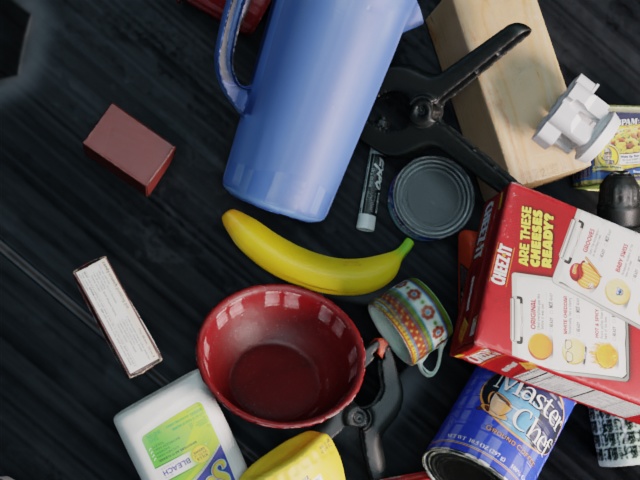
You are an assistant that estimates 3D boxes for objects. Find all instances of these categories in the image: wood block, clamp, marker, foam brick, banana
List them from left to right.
[{"bbox_3d":[-0.186,-0.088,1.046,0.078,0.053,0.051,35,78,-4],"label":"foam brick"},{"bbox_3d":[-0.005,0.018,1.072,0.197,0.037,0.069,10,63,-9],"label":"banana"},{"bbox_3d":[0.043,0.184,1.055,0.120,0.039,0.171,29,86,-11],"label":"clamp"},{"bbox_3d":[0.056,-0.069,1.099,0.020,0.020,0.121,11,81,-8],"label":"marker"},{"bbox_3d":[0.111,-0.117,1.050,0.210,0.036,0.164,-5,89,28],"label":"clamp"},{"bbox_3d":[0.191,-0.154,1.095,0.090,0.091,0.206,-16,85,-12],"label":"wood block"}]

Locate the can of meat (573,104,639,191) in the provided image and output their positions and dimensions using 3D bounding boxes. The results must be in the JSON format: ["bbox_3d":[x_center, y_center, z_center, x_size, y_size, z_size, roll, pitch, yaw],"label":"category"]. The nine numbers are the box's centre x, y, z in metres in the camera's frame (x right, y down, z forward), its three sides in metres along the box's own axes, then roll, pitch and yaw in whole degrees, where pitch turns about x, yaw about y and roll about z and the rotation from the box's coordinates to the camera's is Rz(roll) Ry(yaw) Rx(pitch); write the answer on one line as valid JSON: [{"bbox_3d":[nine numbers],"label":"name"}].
[{"bbox_3d":[0.316,-0.096,1.125,0.102,0.057,0.084,0,85,-8],"label":"can of meat"}]

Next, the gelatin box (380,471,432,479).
[{"bbox_3d":[0.089,0.273,1.038,0.073,0.030,0.089,-3,92,-29],"label":"gelatin box"}]

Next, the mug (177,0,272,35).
[{"bbox_3d":[-0.081,-0.265,1.058,0.081,0.117,0.093,28,45,-10],"label":"mug"}]

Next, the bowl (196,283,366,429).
[{"bbox_3d":[-0.040,0.121,1.021,0.162,0.055,0.162,5,50,-7],"label":"bowl"}]

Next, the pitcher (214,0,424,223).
[{"bbox_3d":[-0.017,-0.148,1.020,0.149,0.144,0.243,22,97,22],"label":"pitcher"}]

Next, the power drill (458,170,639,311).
[{"bbox_3d":[0.236,0.024,1.077,0.187,0.057,0.184,-2,100,-6],"label":"power drill"}]

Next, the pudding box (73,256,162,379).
[{"bbox_3d":[-0.191,0.074,1.005,0.039,0.090,0.113,-30,89,-12],"label":"pudding box"}]

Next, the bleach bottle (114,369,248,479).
[{"bbox_3d":[-0.095,0.255,1.012,0.102,0.068,0.251,-29,90,-12],"label":"bleach bottle"}]

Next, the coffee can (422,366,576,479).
[{"bbox_3d":[0.175,0.179,1.023,0.103,0.103,0.140,38,60,-3],"label":"coffee can"}]

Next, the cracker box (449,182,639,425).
[{"bbox_3d":[0.242,0.063,0.993,0.213,0.072,0.164,20,67,-9],"label":"cracker box"}]

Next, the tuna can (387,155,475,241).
[{"bbox_3d":[0.113,-0.042,1.097,0.086,0.034,0.086,1,82,-9],"label":"tuna can"}]

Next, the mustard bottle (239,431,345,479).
[{"bbox_3d":[0.003,0.283,1.005,0.096,0.058,0.191,-31,103,-29],"label":"mustard bottle"}]
